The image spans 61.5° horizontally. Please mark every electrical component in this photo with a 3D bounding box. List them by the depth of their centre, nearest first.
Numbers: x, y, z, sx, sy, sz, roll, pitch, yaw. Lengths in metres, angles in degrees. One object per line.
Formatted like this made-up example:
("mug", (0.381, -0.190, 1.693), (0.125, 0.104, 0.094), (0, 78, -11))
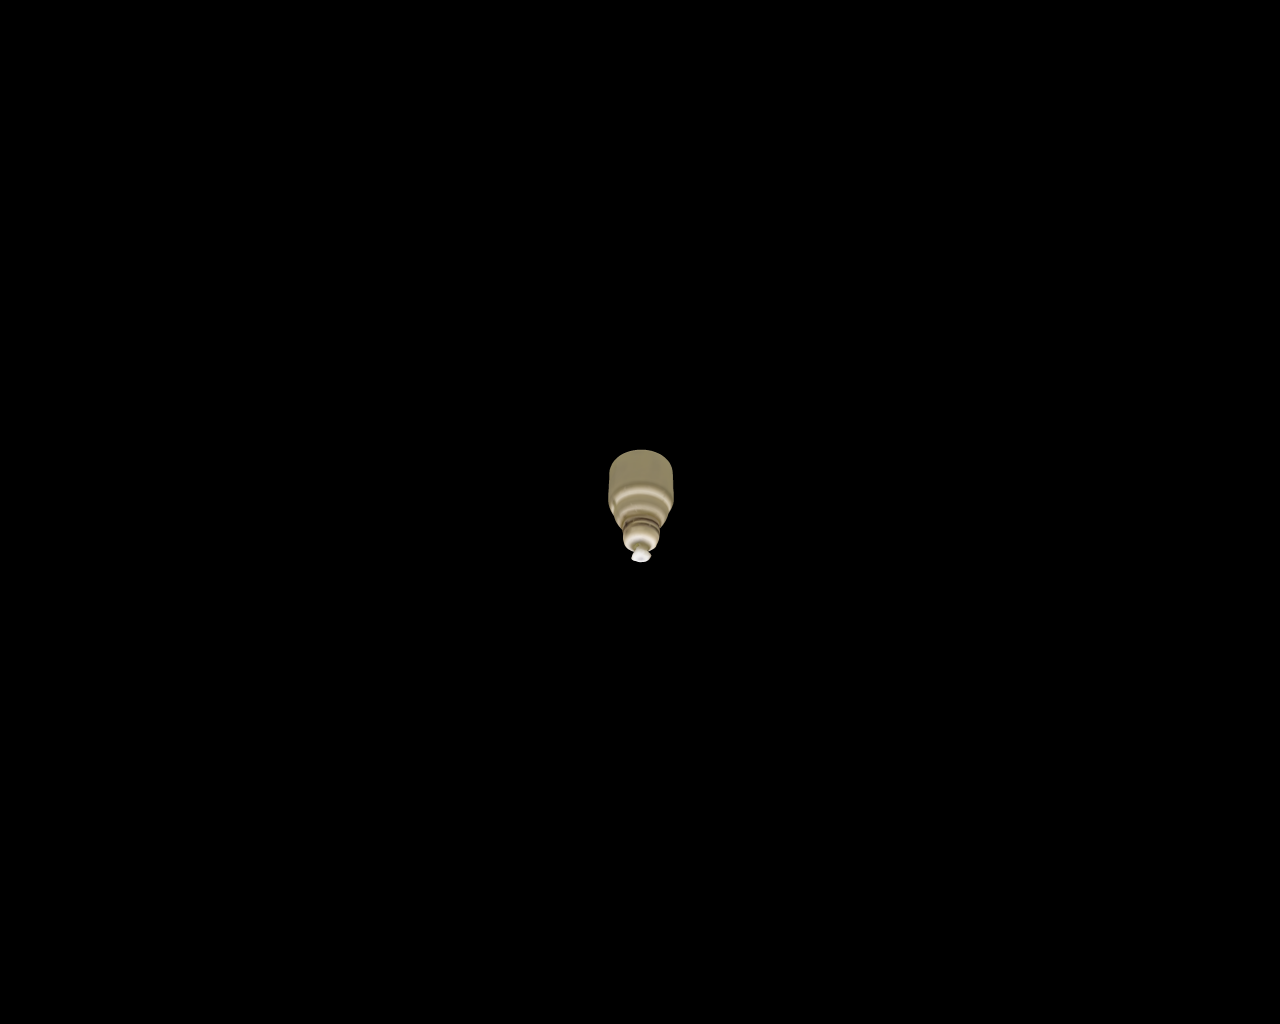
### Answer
("electrical component", (0.001, -0.003, 0.650), (0.040, 0.078, 0.040), (0, -40, 0))
